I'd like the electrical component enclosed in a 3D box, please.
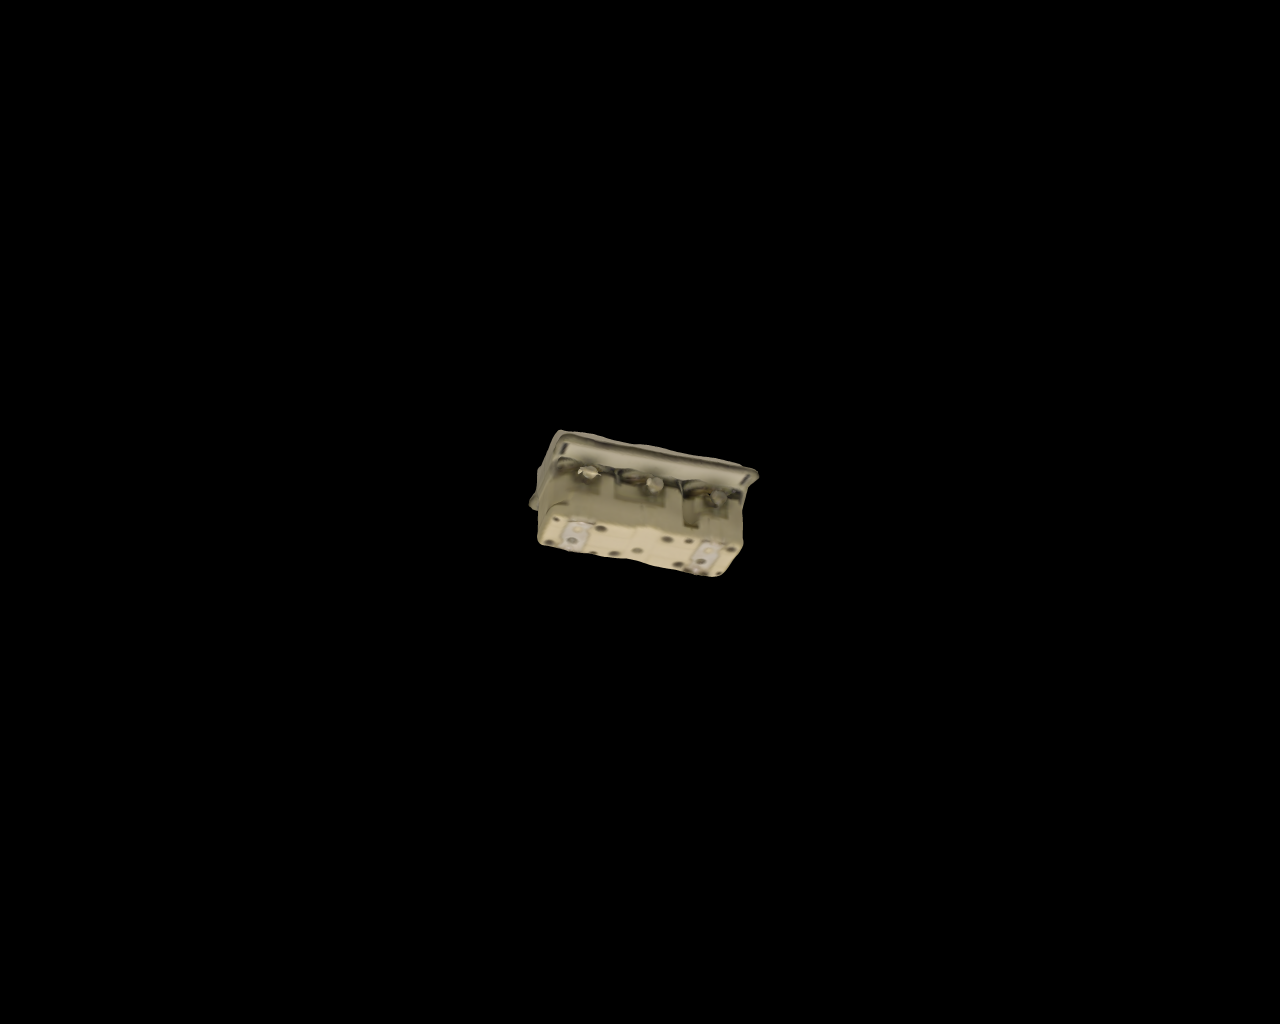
[{"bbox_3d":[0.001,-0.003,0.650,0.121,0.063,0.078,11,-35,-16],"label":"electrical component"}]
